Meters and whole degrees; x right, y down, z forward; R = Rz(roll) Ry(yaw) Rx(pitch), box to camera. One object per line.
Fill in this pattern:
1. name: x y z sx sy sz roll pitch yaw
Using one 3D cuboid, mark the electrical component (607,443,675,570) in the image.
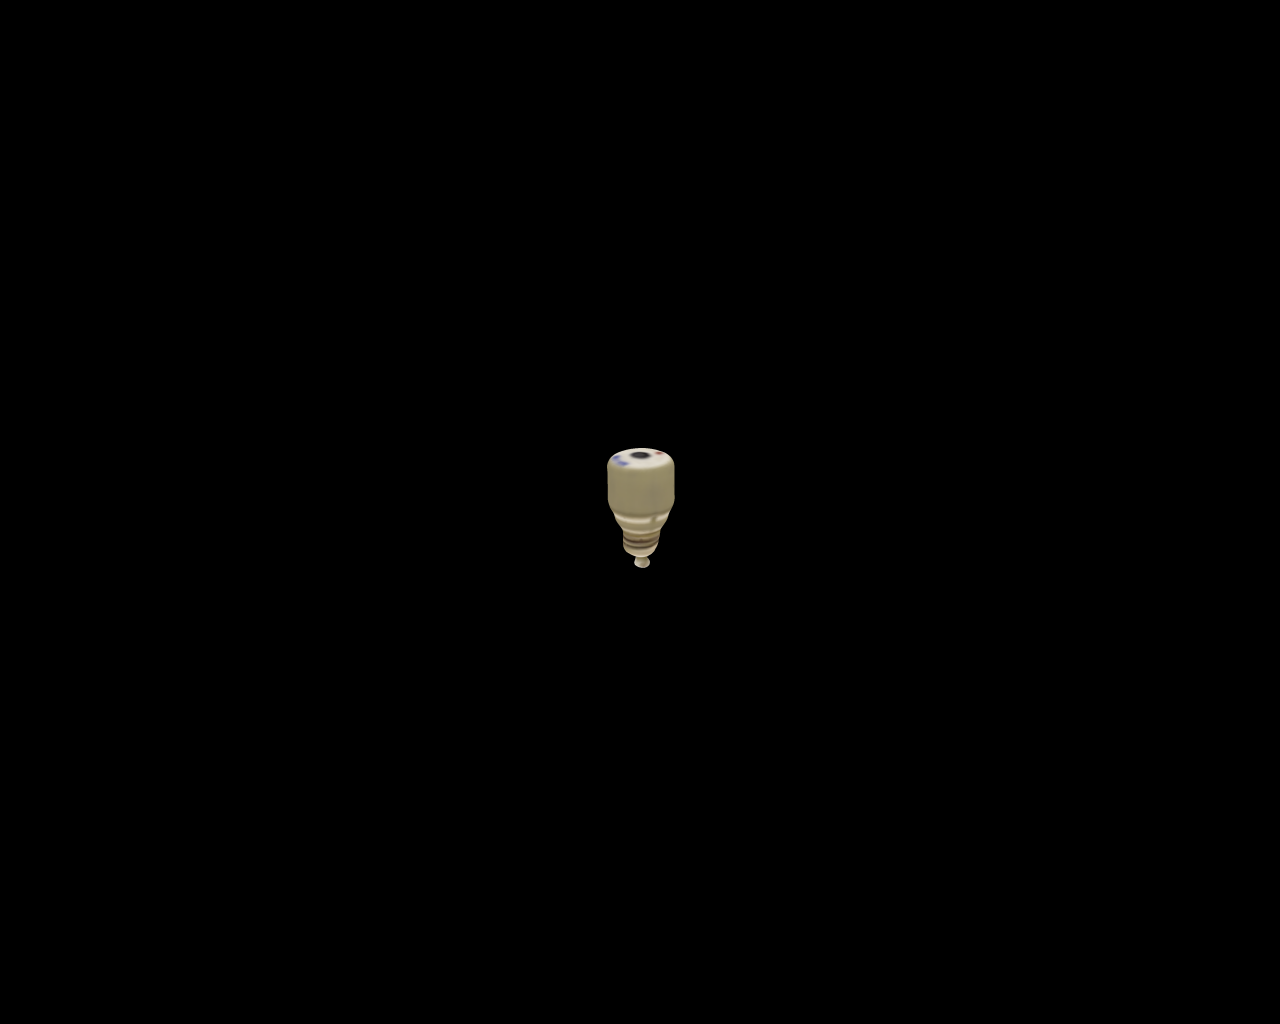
1. electrical component: 0.001 -0.003 0.650 0.040 0.078 0.040 0 22 0
